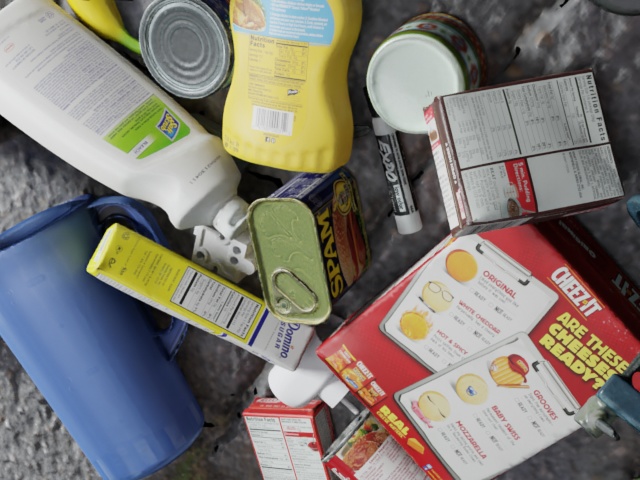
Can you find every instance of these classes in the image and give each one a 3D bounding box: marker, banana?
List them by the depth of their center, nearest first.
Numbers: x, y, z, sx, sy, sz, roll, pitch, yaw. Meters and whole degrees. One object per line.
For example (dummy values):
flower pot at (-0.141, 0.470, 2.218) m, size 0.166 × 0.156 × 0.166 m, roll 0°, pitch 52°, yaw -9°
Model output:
marker at (0.054, -0.063, 0.795) m, size 0.020 × 0.020 × 0.121 m, roll -5°, pitch 111°, yaw 30°
banana at (-0.177, -0.241, 0.827) m, size 0.069 × 0.037 × 0.198 m, roll -2°, pitch 116°, yaw 5°

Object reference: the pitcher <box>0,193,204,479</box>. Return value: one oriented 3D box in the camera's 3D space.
pitcher at (-0.194, 0.085, 0.942) m, size 0.149 × 0.144 × 0.243 m, roll -10°, pitch 113°, yaw 52°

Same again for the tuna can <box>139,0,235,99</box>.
tuna can at (-0.097, -0.153, 0.824) m, size 0.086 × 0.033 × 0.086 m, roll 12°, pitch 119°, yaw 23°

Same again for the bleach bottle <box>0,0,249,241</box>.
bleach bottle at (-0.160, -0.083, 0.833) m, size 0.251 × 0.102 × 0.068 m, roll 39°, pitch 158°, yaw 8°

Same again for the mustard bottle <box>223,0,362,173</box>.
mustard bottle at (-0.019, -0.149, 0.762) m, size 0.096 × 0.058 × 0.192 m, roll 14°, pitch 113°, yaw 24°

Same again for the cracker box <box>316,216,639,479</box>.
cracker box at (0.127, 0.077, 0.792) m, size 0.164 × 0.072 × 0.214 m, roll 48°, pitch 125°, yaw 0°

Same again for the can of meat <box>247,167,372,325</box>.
can of meat at (-0.005, 0.001, 0.818) m, size 0.058 × 0.083 × 0.102 m, roll 0°, pitch 113°, yaw 28°

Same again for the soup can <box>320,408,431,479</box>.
soup can at (0.060, 0.192, 0.884) m, size 0.102 × 0.068 × 0.069 m, roll 42°, pitch 126°, yaw 4°

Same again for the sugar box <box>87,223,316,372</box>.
sugar box at (-0.096, 0.046, 0.853) m, size 0.176 × 0.093 × 0.048 m, roll 26°, pitch 82°, yaw -13°

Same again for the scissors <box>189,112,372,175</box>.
scissors at (-0.050, -0.058, 0.856) m, size 0.202 × 0.016 × 0.096 m, roll 10°, pitch 118°, yaw 25°

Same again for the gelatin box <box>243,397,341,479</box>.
gelatin box at (-0.021, 0.184, 0.948) m, size 0.073 × 0.030 × 0.089 m, roll -3°, pitch 112°, yaw 31°

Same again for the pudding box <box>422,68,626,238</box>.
pudding box at (0.132, -0.057, 0.691) m, size 0.039 × 0.113 × 0.090 m, roll 138°, pitch 121°, yaw -75°

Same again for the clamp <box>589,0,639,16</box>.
clamp at (0.165, -0.187, 0.664) m, size 0.171 × 0.039 × 0.120 m, roll 42°, pitch 126°, yaw 4°
